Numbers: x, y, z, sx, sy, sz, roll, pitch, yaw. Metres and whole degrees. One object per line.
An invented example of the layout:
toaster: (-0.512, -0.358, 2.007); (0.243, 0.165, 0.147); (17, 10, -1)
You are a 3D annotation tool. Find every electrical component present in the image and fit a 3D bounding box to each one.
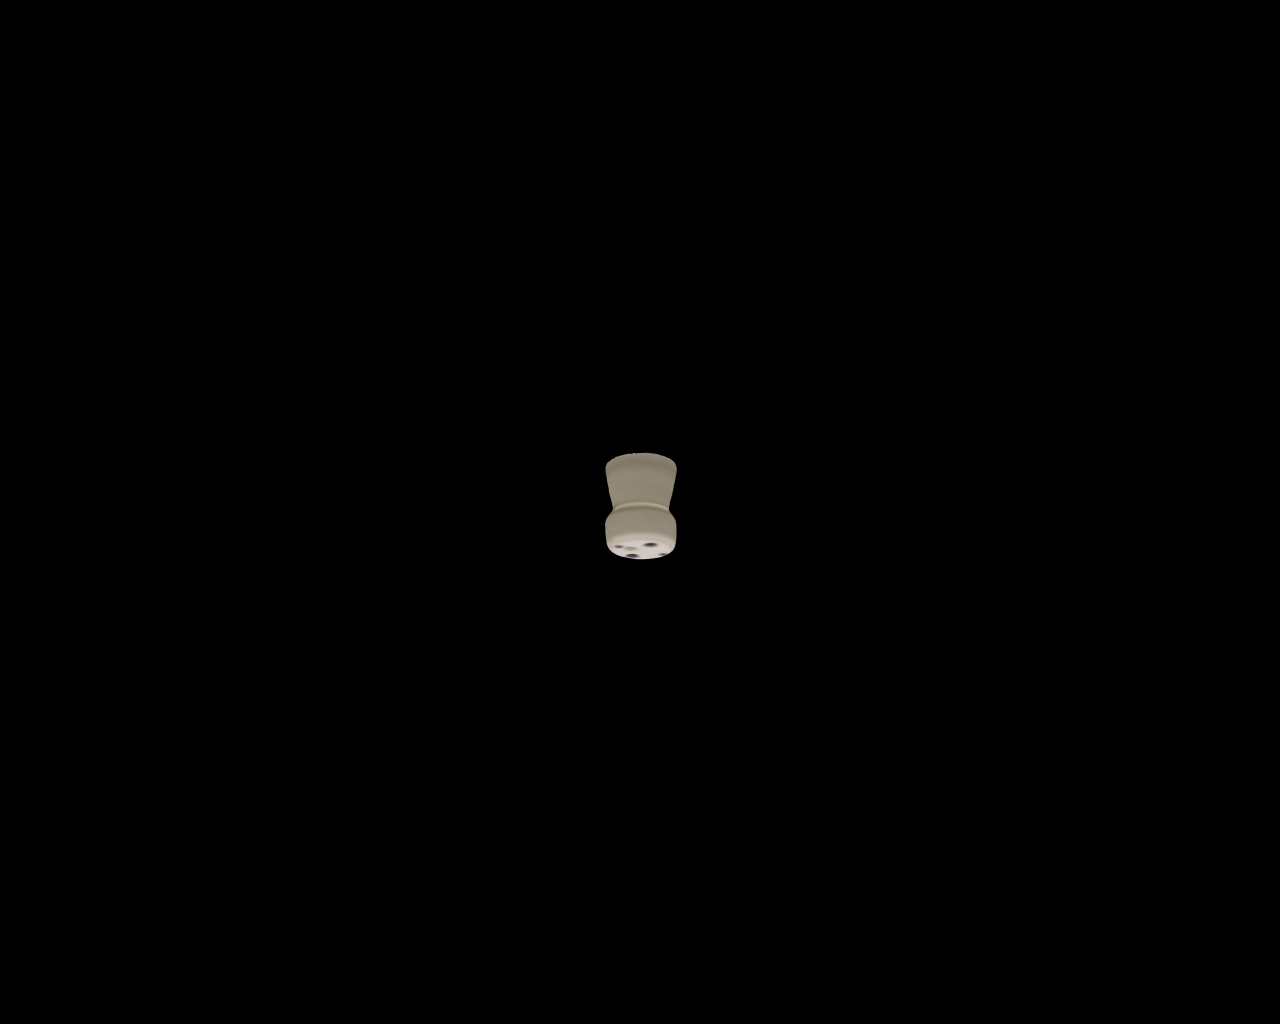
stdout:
electrical component: (0.001, -0.003, 0.650); (0.045, 0.055, 0.044); (0, -20, 0)
